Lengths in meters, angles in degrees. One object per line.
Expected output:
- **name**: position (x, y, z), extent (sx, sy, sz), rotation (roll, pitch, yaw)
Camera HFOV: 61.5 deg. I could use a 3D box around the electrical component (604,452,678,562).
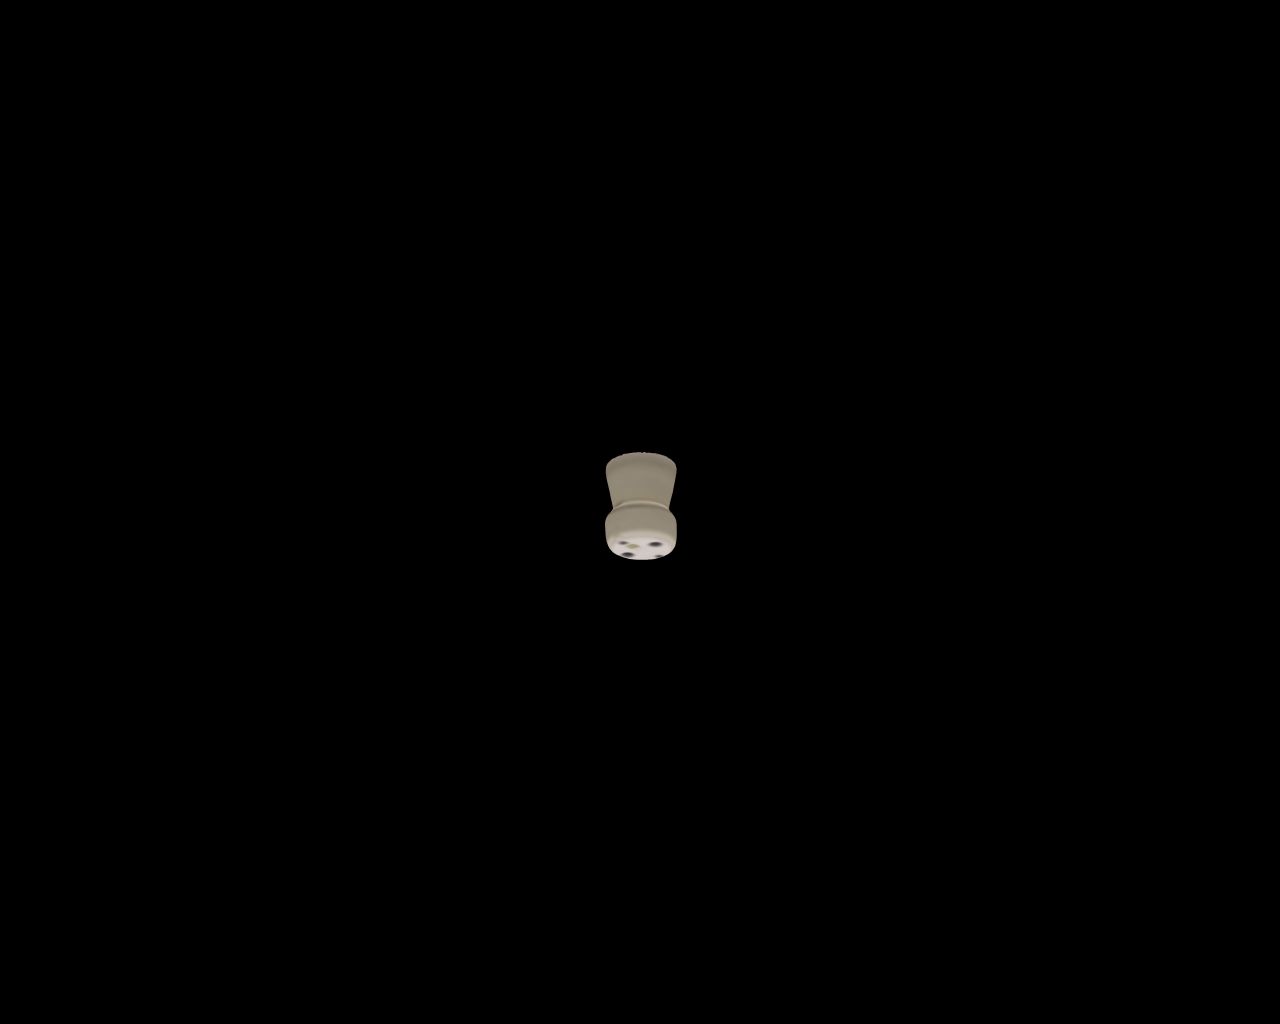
- **electrical component**: position (0.001, -0.003, 0.650), extent (0.045, 0.055, 0.044), rotation (0, -23, 0)
